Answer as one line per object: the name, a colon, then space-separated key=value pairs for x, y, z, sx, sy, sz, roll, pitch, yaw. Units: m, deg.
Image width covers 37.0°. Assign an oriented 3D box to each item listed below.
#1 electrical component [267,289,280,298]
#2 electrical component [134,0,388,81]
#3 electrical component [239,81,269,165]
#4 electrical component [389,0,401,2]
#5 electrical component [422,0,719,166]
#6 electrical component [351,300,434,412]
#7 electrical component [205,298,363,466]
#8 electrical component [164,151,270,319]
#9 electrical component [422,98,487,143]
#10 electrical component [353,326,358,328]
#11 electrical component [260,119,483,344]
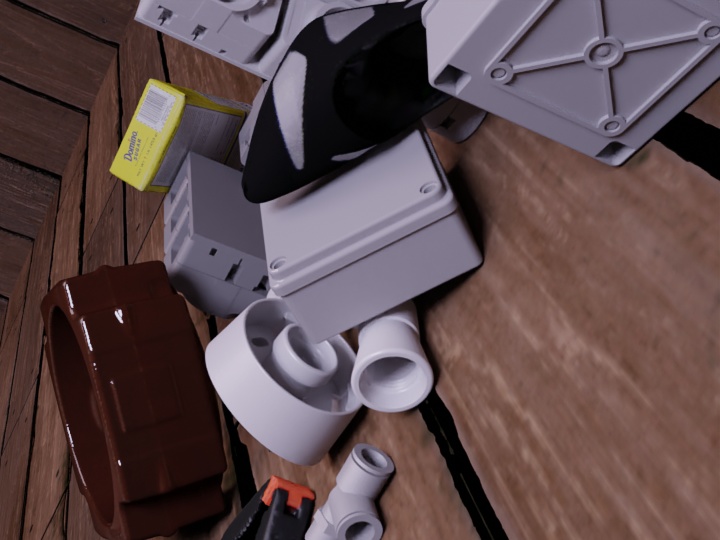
electrical component: x=-0.050 y=0.045 z=0.750 sx=0.043 sy=0.043 sz=0.081 roll=-55 pitch=25 yaw=31
electrical component: x=-0.061 y=-0.206 z=0.813 sx=0.060 sy=0.186 sz=0.105 roll=-32 pitch=41 yaw=56
electrical component: x=-0.066 y=-0.133 z=0.943 sx=0.089 sy=0.050 sz=0.055 roll=-57 pitch=25 yaw=26
electrical component: x=0.043 y=-0.183 z=0.743 sx=0.081 sy=0.043 sz=0.043 roll=-61 pitch=23 yaw=18
electrical component: x=0.099 y=-0.110 z=0.453 sx=0.108 sy=0.109 sz=0.056 roll=-46 pitch=33 yaw=44
electrical component: x=0.017 y=0.042 z=0.599 sx=0.044 sy=0.044 sz=0.065 roll=-56 pitch=20 yaw=29
electrical component: x=-0.046 y=0.067 z=0.651 sx=0.064 sy=0.099 sz=0.099 roll=-49 pitch=28 yaw=27
electrical component: x=-0.115 y=-0.027 z=0.906 sx=0.061 sy=0.089 sz=0.150 roll=-59 pitch=23 yaw=23
electrical component: x=0.049 y=-0.112 z=0.656 sx=0.055 sy=0.047 sz=0.055 roll=-50 pitch=28 yaw=39
electrical component: x=0.000 y=0.000 z=0.676 sx=0.040 sy=0.040 sz=0.078 roll=-41 pitch=34 yaw=49
electrical component: x=0.002 y=-0.027 z=0.613 sx=0.109 sy=0.056 sz=0.108 roll=-26 pitch=33 yaw=8
